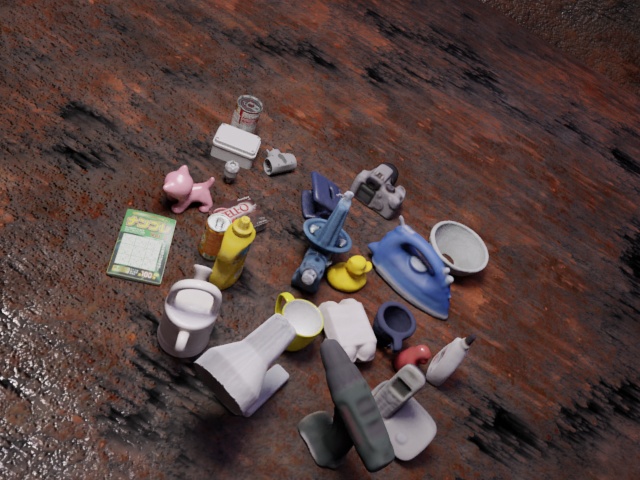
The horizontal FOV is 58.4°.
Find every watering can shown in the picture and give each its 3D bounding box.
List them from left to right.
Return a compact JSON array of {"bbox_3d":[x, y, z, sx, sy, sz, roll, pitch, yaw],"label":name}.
[{"bbox_3d":[-0.241,0.125,1.066,0.101,0.194,0.172,-1,53,-25],"label":"watering can"}]

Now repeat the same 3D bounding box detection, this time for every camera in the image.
[{"bbox_3d":[0.177,-0.153,1.556,0.143,0.100,0.137,37,47,7],"label":"camera"}]

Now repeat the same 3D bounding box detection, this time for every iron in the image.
[{"bbox_3d":[0.243,0.063,1.379,0.258,0.141,0.119,46,49,15],"label":"iron"}]

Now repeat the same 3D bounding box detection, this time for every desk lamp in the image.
[{"bbox_3d":[-0.128,0.228,1.019,0.118,0.213,0.204,42,48,12],"label":"desk lamp"}]

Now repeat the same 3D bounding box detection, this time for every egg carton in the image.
[{"bbox_3d":[0.057,0.197,1.231,0.107,0.069,0.150,-5,55,-28],"label":"egg carton"}]

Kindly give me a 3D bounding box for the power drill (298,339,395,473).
[{"bbox_3d":[0.036,0.316,1.026,0.076,0.208,0.229,-17,61,-34],"label":"power drill"}]

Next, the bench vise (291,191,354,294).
[{"bbox_3d":[0.023,0.007,1.269,0.122,0.219,0.207,13,48,-15],"label":"bench vise"}]

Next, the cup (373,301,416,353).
[{"bbox_3d":[0.152,0.206,1.250,0.092,0.095,0.117,14,48,-14],"label":"cup"}]

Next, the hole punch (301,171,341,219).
[{"bbox_3d":[0.012,-0.111,1.451,0.101,0.091,0.108,8,50,-19],"label":"hole punch"}]

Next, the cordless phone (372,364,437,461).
[{"bbox_3d":[0.169,0.325,1.097,0.147,0.185,0.094,42,48,12],"label":"cordless phone"}]

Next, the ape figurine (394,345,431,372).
[{"bbox_3d":[0.206,0.259,1.234,0.076,0.092,0.078,34,47,5],"label":"ape figurine"}]

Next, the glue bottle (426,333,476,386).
[{"bbox_3d":[0.286,0.245,1.226,0.037,0.173,0.078,31,46,2],"label":"glue bottle"}]

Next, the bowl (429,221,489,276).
[{"bbox_3d":[0.350,0.035,1.498,0.168,0.074,0.167,13,49,-15],"label":"bowl"}]

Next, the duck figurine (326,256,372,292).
[{"bbox_3d":[0.072,0.070,1.332,0.105,0.086,0.077,1,52,-24],"label":"duck figurine"}]

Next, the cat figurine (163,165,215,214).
[{"bbox_3d":[-0.299,-0.119,1.294,0.128,0.117,0.067,-7,56,-29],"label":"cat figurine"}]
